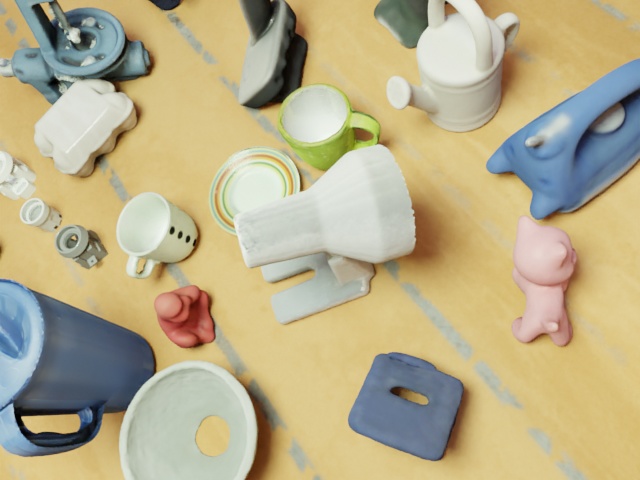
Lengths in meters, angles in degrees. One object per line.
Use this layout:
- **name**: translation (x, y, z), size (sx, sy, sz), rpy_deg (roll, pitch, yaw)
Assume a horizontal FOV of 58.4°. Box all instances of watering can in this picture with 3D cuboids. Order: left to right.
- **watering can**: translation (0.160, -0.211, 0.672), size (0.100, 0.194, 0.173), rpy_deg (31, 82, 22)

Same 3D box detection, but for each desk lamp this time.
- **desk lamp**: translation (0.006, 0.002, 0.629), size (0.203, 0.214, 0.118), rpy_deg (-23, 67, 6)

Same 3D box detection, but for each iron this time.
- **iron**: translation (0.316, -0.144, 0.638), size (0.258, 0.142, 0.118), rpy_deg (-38, 67, 0)

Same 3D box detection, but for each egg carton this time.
- **egg carton**: translation (-0.351, -0.171, 0.859), size (0.107, 0.069, 0.150), rpy_deg (37, 84, 23)

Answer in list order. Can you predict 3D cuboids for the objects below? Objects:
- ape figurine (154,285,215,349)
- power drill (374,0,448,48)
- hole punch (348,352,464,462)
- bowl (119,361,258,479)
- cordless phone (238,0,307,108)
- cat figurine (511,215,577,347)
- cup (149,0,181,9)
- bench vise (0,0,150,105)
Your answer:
- **ape figurine**: translation (-0.174, 0.090, 0.712), size (0.076, 0.092, 0.078), rpy_deg (21, 78, 20)
- **power drill**: translation (0.101, -0.355, 0.729), size (0.075, 0.209, 0.229), rpy_deg (-38, 67, 0)
- **hole punch**: translation (0.092, 0.175, 0.614), size (0.108, 0.091, 0.101), rpy_deg (15, 76, 19)
- **bowl**: translation (-0.140, 0.229, 0.665), size (0.167, 0.075, 0.167), rpy_deg (-4, 71, 13)
- **cordless phone**: translation (-0.088, -0.277, 0.764), size (0.094, 0.185, 0.147), rpy_deg (-1, 72, 15)
- **cat figurine**: translation (0.239, 0.042, 0.607), size (0.067, 0.118, 0.128), rpy_deg (-2, 71, 14)
- **cup**: translation (-0.247, -0.405, 0.898), size (0.092, 0.095, 0.117), rpy_deg (-45, 67, -3)
- **bench vise**: translation (-0.382, -0.278, 0.822), size (0.207, 0.220, 0.121), rpy_deg (-29, 67, 4)
